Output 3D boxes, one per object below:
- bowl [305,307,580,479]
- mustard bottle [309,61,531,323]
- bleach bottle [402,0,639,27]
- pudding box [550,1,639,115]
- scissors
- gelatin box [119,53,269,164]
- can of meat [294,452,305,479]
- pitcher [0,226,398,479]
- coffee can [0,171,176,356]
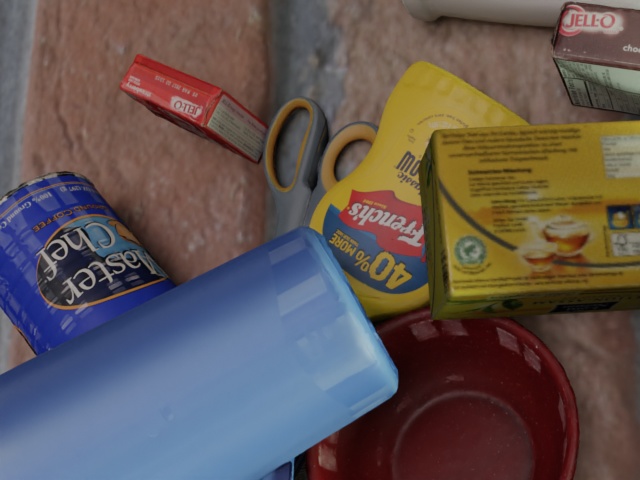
[{"bbox_3d":[0.075,0.122,0.621,0.162,0.055,0.162,-12,58,20],"label":"bowl"},{"bbox_3d":[0.048,-0.010,0.671,0.096,0.058,0.191,34,92,11],"label":"mustard bottle"},{"bbox_3d":[0.182,-0.169,0.655,0.251,0.068,0.102,14,84,21],"label":"bleach bottle"},{"bbox_3d":[0.197,-0.099,0.618,0.114,0.090,0.039,15,85,23],"label":"pudding box"},{"bbox_3d":[-0.005,0.001,0.713,0.096,0.016,0.202,0,79,20],"label":"scissors"},{"bbox_3d":[-0.082,-0.088,0.723,0.073,0.089,0.030,26,88,24],"label":"gelatin box"},{"bbox_3d":[-0.050,0.118,0.676,0.102,0.057,0.084,29,87,12],"label":"can of meat"},{"bbox_3d":[-0.078,0.104,0.594,0.243,0.149,0.145,-29,48,1],"label":"pitcher"},{"bbox_3d":[-0.156,0.037,0.716,0.103,0.102,0.140,-45,66,6],"label":"coffee can"}]
